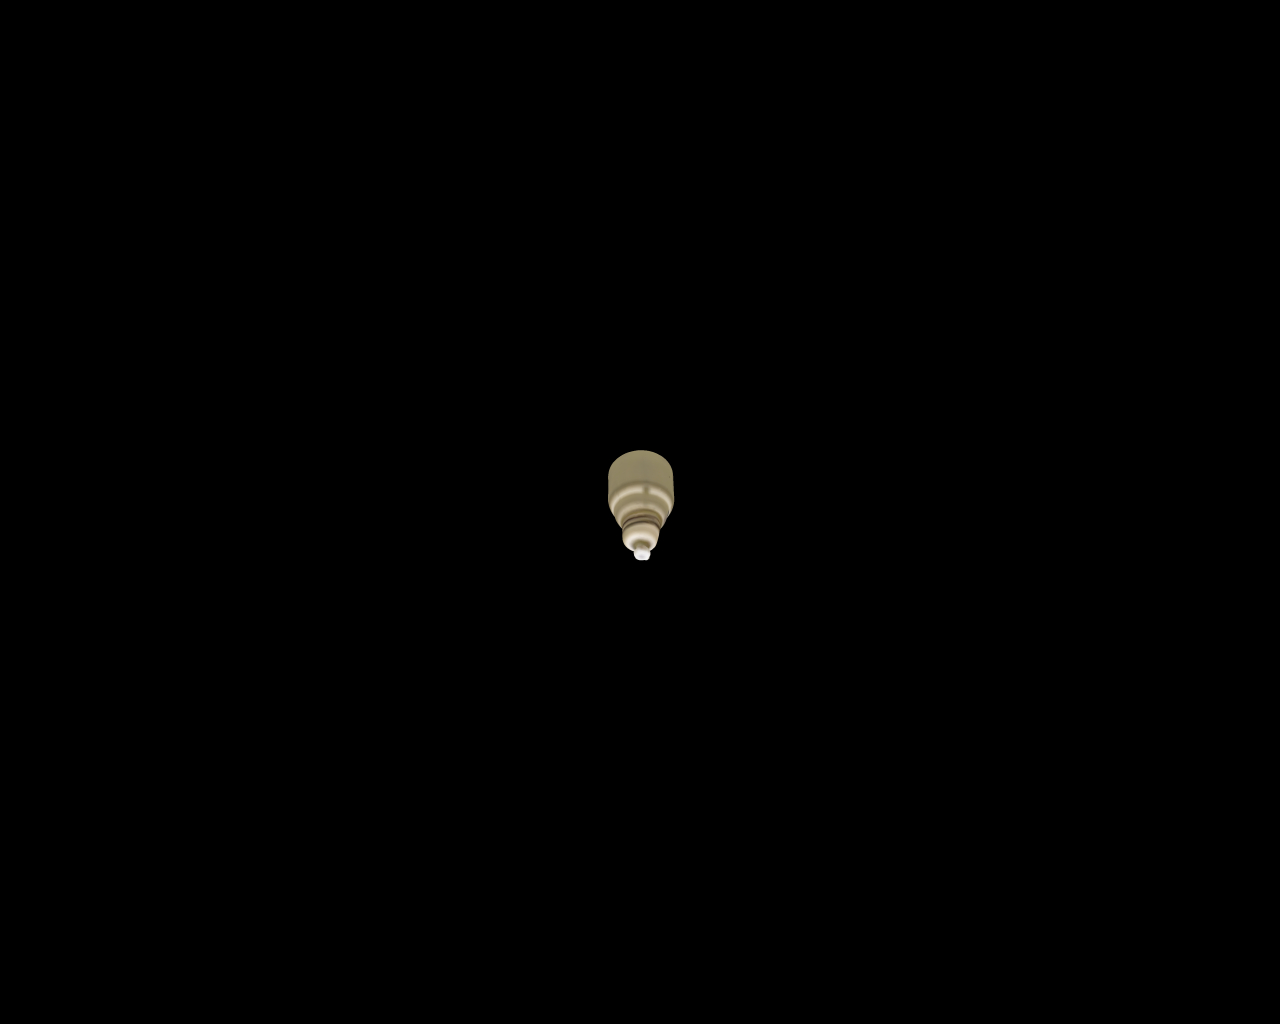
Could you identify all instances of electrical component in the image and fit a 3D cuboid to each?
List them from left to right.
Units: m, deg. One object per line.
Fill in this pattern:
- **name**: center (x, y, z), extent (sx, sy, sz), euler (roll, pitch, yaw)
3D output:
- **electrical component**: center (0.001, -0.003, 0.650), extent (0.040, 0.078, 0.040), euler (0, -43, 0)
